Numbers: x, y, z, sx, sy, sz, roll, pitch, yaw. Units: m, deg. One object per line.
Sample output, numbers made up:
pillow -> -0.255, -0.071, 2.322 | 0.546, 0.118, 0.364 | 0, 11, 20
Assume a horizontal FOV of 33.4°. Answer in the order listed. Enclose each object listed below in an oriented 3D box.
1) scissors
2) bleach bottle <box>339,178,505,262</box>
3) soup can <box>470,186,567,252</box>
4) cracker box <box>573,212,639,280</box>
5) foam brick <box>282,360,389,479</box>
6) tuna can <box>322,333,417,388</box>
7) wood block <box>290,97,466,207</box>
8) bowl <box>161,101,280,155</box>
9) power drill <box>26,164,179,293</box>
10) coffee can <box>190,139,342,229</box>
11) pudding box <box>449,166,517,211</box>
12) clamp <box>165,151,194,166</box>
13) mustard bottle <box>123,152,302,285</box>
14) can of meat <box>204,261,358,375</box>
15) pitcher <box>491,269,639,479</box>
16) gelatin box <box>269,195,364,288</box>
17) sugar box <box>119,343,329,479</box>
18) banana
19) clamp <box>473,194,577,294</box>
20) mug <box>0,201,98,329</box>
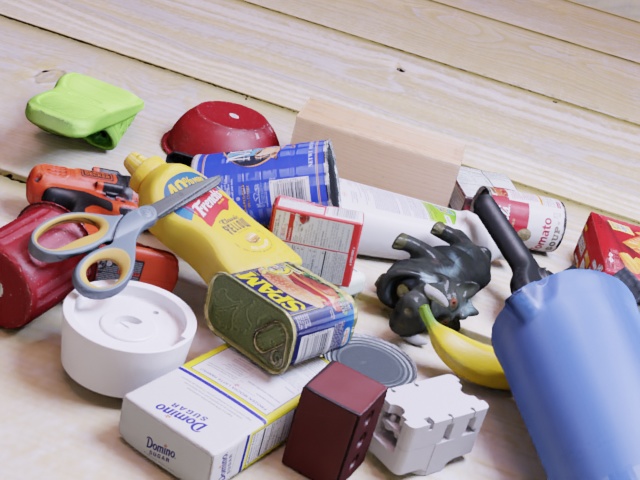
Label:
scissors -> -0.148, -0.003, 0.917 | 0.201, 0.016, 0.096 | -15, 59, -35
bleach bottle -> 0.108, -0.010, 1.213 | 0.250, 0.068, 0.102 | 12, 27, -12
soup can -> 0.241, -0.025, 1.306 | 0.102, 0.068, 0.068 | 10, 26, -13
cracker box -> 0.411, 0.053, 1.236 | 0.213, 0.072, 0.164 | 17, 26, 1
foam brick -> 0.011, 0.144, 0.829 | 0.051, 0.078, 0.052 | 26, 29, 19
tuna can -> 0.041, 0.120, 0.943 | 0.086, 0.034, 0.086 | 12, 26, -6
wood block -> 0.068, -0.098, 1.332 | 0.206, 0.091, 0.090 | 17, 25, 5
bowl -> -0.116, -0.133, 1.345 | 0.162, 0.055, 0.162 | 12, 26, -6
power drill -> -0.193, -0.010, 1.055 | 0.184, 0.057, 0.188 | 8, 25, -23
coffee can -> -0.053, -0.045, 1.093 | 0.140, 0.103, 0.102 | -6, 25, 7
pudding box -> 0.212, -0.057, 1.389 | 0.090, 0.039, 0.113 | 9, 24, -11
clamp -> -0.089, -0.062, 1.235 | 0.171, 0.039, 0.120 | 6, 28, -18
mustard bottle -> -0.112, -0.017, 0.998 | 0.192, 0.058, 0.096 | 41, 33, 14
can of meat -> -0.031, 0.061, 0.891 | 0.102, 0.057, 0.083 | 30, 27, 35
pitcher -> 0.238, 0.152, 0.874 | 0.149, 0.145, 0.243 | -2, 38, -6
gelatin box -> -0.007, 0.001, 1.037 | 0.089, 0.073, 0.030 | 11, 28, 1
sugar box -> -0.067, 0.130, 0.852 | 0.093, 0.048, 0.175 | 28, 31, 26
banana -> 0.183, 0.109, 1.014 | 0.197, 0.069, 0.037 | 12, -14, -21
clamp -> 0.245, 0.052, 1.157 | 0.164, 0.036, 0.210 | 32, 29, -28
mug -> -0.262, 0.025, 0.922 | 0.117, 0.093, 0.081 | -5, 20, 30
